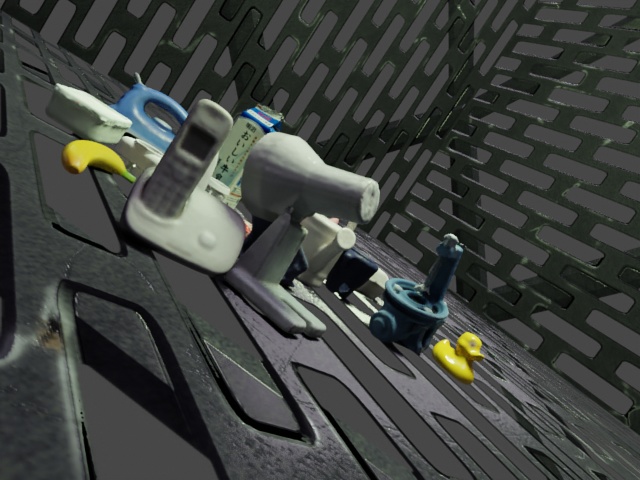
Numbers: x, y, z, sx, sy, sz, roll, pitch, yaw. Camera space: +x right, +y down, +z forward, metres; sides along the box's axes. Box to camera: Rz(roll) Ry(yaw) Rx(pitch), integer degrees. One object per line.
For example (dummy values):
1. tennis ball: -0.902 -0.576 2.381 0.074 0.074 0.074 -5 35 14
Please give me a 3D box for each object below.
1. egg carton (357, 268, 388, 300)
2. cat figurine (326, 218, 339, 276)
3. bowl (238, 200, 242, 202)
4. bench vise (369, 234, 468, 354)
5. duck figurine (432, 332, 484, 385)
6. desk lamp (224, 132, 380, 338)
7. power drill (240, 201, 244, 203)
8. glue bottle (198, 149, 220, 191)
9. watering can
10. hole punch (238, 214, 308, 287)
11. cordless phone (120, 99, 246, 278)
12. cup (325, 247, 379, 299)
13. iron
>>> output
1. egg carton: 0.090 0.076 1.350 0.151 0.069 0.107 30 7 -29
2. cat figurine: 0.012 0.005 1.277 0.127 0.117 0.067 36 6 25
3. bowl: -0.224 -0.142 1.406 0.167 0.074 0.167 33 6 -4
4. bench vise: 0.189 0.091 1.035 0.121 0.219 0.208 35 6 17
5. duck figurine: 0.273 0.218 1.111 0.078 0.086 0.104 29 7 -35
6. desk lamp: -0.031 -0.016 0.754 0.202 0.213 0.118 37 7 28
7. power drill: -0.177 -0.208 1.538 0.076 0.208 0.229 32 6 -11
8. glue bottle: -0.175 -0.093 0.802 0.037 0.173 0.078 30 7 -30
9. watering can: 0.014 -0.013 1.058 0.101 0.194 0.172 27 8 -46
10. hole punch: -0.072 0.011 0.908 0.108 0.091 0.101 36 7 26
11. cordless phone: -0.137 -0.061 0.688 0.148 0.185 0.094 31 6 -25
12. cup: 0.050 0.065 1.109 0.091 0.095 0.118 35 6 18
13. iron: -0.358 -0.261 1.322 0.259 0.141 0.118 32 6 -16
